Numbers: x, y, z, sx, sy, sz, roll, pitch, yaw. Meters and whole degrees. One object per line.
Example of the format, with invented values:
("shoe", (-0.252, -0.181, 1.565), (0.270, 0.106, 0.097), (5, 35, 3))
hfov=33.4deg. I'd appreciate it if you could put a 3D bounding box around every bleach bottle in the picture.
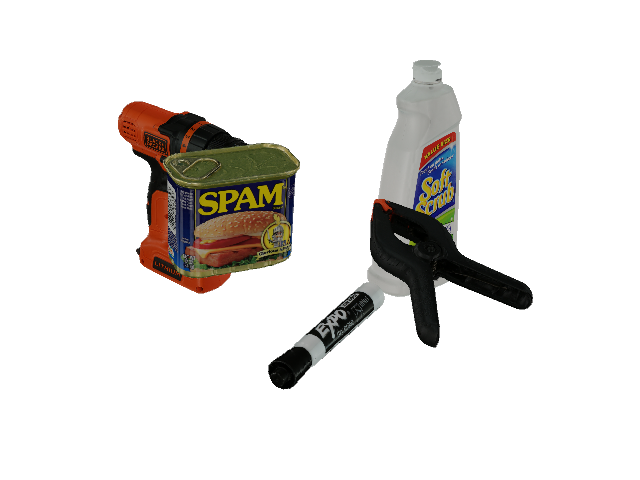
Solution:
("bleach bottle", (0.105, -0.070, 1.167), (0.102, 0.251, 0.068), (-15, 27, -32))

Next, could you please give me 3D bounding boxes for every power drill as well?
("power drill", (-0.133, -0.041, 1.118), (0.185, 0.188, 0.057), (24, 36, 32))

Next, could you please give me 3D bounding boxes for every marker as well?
("marker", (0.004, 0.057, 0.651), (0.020, 0.020, 0.120), (0, 21, 32))

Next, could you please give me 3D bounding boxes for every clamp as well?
("clamp", (0.108, 0.021, 0.965), (0.120, 0.039, 0.171), (-7, 46, -27))

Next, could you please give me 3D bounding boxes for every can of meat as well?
("can of meat", (-0.070, -0.023, 0.832), (0.102, 0.084, 0.057), (-9, 31, -22))
